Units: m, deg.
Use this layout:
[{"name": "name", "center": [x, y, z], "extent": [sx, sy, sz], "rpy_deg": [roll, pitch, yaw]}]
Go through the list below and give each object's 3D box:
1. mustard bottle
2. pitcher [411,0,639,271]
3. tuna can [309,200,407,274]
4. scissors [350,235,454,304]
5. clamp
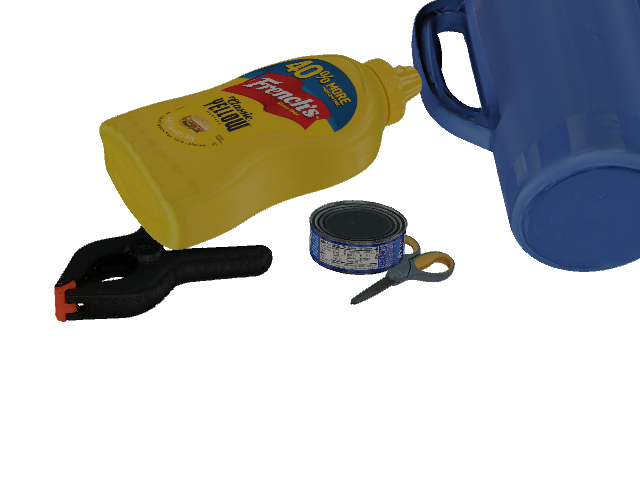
[{"name": "mustard bottle", "center": [-0.023, -0.064, 0.619], "extent": [0.191, 0.058, 0.096], "rpy_deg": [-23, 44, -23]}, {"name": "pitcher", "center": [0.162, -0.099, 0.743], "extent": [0.149, 0.243, 0.144], "rpy_deg": [-33, -53, 30]}, {"name": "tuna can", "center": [0.033, -0.003, 0.937], "extent": [0.086, 0.034, 0.086], "rpy_deg": [1, 26, -1]}, {"name": "scissors", "center": [0.080, 0.031, 1.269], "extent": [0.201, 0.016, 0.096], "rpy_deg": [-10, 41, -42]}, {"name": "clamp", "center": [-0.137, 0.011, 0.830], "extent": [0.171, 0.039, 0.120], "rpy_deg": [-18, 36, -33]}]
